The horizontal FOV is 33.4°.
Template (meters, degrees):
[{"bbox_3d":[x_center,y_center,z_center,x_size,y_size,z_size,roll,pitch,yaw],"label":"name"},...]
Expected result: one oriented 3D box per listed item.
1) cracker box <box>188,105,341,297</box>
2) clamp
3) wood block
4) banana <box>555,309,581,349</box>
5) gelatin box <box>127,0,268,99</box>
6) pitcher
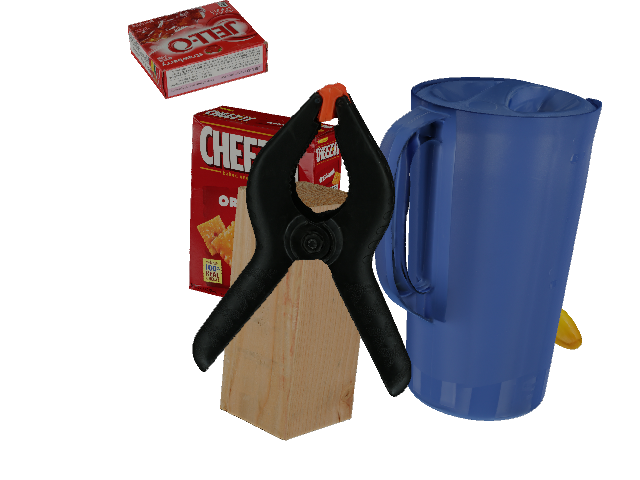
[{"bbox_3d":[-0.066,-0.033,1.216,0.164,0.214,0.072,13,22,26],"label":"cracker box"},{"bbox_3d":[-0.013,0.003,0.573,0.120,0.171,0.039,-3,10,-1],"label":"clamp"},{"bbox_3d":[-0.022,0.058,0.953,0.090,0.206,0.090,17,18,40],"label":"wood block"},{"bbox_3d":[0.176,0.062,1.083,0.198,0.069,0.037,14,-38,26],"label":"banana"},{"bbox_3d":[-0.095,-0.150,0.830,0.089,0.030,0.073,-20,46,-20],"label":"gelatin box"},{"bbox_3d":[0.116,0.007,0.784,0.149,0.243,0.145,6,19,7],"label":"pitcher"}]
